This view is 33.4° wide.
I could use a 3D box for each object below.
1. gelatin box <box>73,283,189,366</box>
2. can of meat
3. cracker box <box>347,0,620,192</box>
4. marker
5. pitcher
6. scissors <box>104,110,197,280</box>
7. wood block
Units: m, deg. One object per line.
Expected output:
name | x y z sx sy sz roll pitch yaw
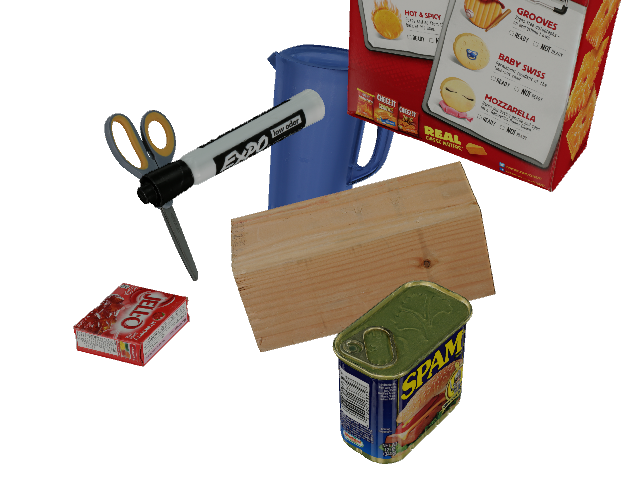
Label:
gelatin box | -0.176 0.077 1.001 0.073 0.030 0.089 11 31 21
can of meat | 0.056 0.090 0.728 0.058 0.084 0.101 26 43 33
cracker box | 0.104 -0.155 0.689 0.164 0.214 0.072 24 48 23
marker | -0.047 -0.050 0.573 0.120 0.020 0.020 -32 18 -31
pitcher | 0.004 -0.129 1.413 0.144 0.243 0.149 -2 24 -20
scissors | -0.169 -0.061 1.197 0.016 0.201 0.096 -19 20 45
wood block | 0.034 0.014 0.914 0.206 0.091 0.090 -14 31 3
